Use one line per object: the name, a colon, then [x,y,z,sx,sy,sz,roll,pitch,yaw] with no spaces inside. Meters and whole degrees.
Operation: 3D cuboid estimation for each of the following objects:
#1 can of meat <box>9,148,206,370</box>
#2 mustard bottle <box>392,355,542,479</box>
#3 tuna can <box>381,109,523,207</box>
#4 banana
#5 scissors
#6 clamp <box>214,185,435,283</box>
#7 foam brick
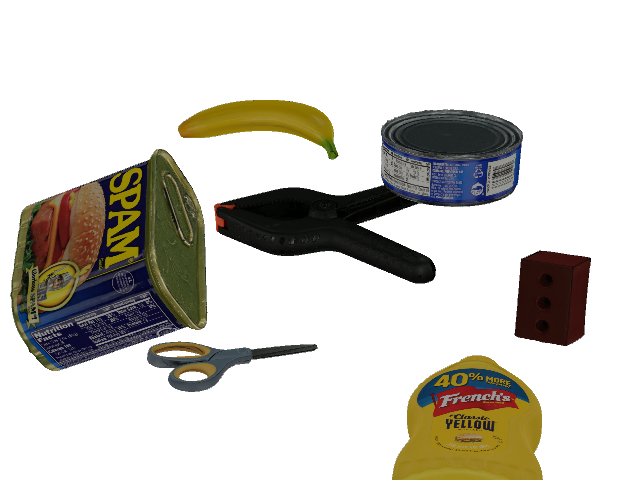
can of meat: [-0.109,0.011,0.555,0.084,0.102,0.057,-19,-46,12]
mustard bottle: [0.108,0.134,0.756,0.096,0.058,0.191,0,21,11]
tuna can: [0.080,-0.051,0.654,0.086,0.034,0.086,0,25,0]
banana: [-0.066,-0.137,1.245,0.198,0.037,0.069,8,41,17]
scissors: [-0.091,0.139,1.191,0.201,0.016,0.096,3,25,-15]
clamp: [0.011,-0.021,0.967,0.210,0.036,0.164,6,31,13]
foam brick: [0.217,0.053,0.996,0.053,0.078,0.051,9,15,31]
